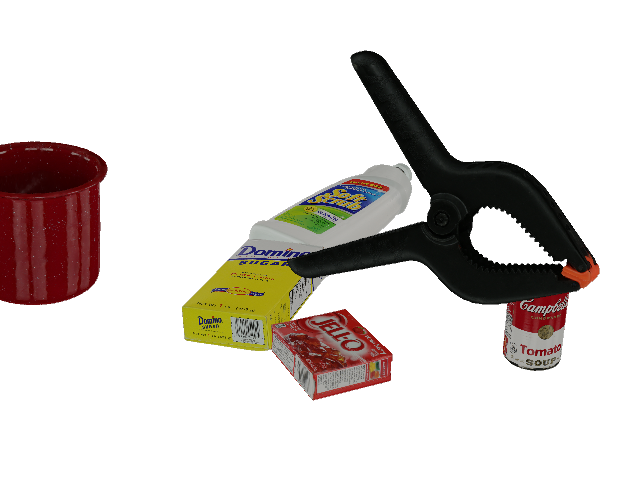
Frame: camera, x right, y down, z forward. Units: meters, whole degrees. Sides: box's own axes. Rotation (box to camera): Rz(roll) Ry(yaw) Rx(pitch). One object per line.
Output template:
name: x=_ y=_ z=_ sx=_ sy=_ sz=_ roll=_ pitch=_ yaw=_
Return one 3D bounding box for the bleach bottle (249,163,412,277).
bleach bottle: x=0.028 y=-0.035 z=1.303 sx=0.103 sy=0.068 sz=0.250 roll=21 pitch=38 yaw=29

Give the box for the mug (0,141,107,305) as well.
mug: x=-0.196 y=-0.008 z=0.692 sx=0.117 sy=0.081 sz=0.093 roll=-12 pitch=30 yaw=-31

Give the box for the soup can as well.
soup can: x=0.245 y=0.088 z=1.216 sx=0.068 sy=0.102 sz=0.068 roll=1 pitch=25 yaw=0

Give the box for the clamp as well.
clamp: x=0.083 y=-0.027 z=0.700 sx=0.210 sy=0.165 sz=0.036 roll=18 pitch=17 yaw=24

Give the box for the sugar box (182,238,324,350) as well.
sugar box: x=-0.065 y=0.052 z=1.115 sx=0.093 sy=0.048 sz=0.176 roll=6 pitch=27 yaw=17

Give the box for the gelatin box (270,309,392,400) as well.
gelatin box: x=0.008 y=0.093 z=0.897 sx=0.073 sy=0.030 sz=0.089 roll=-10 pitch=27 yaw=-23
